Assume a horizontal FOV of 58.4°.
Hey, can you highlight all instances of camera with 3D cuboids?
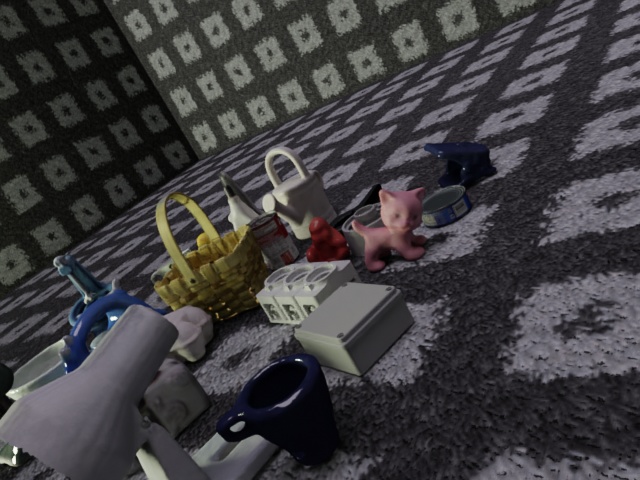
[{"bbox_3d":[-0.247,0.219,0.776,0.143,0.101,0.136,-39,21,-28],"label":"camera"}]

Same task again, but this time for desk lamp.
[{"bbox_3d":[-0.172,0.186,0.571,0.117,0.214,0.204,-8,28,48],"label":"desk lamp"}]

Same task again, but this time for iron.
[{"bbox_3d":[-0.386,0.182,1.016,0.118,0.142,0.258,-21,20,24],"label":"iron"}]

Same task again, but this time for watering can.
[{"bbox_3d":[-0.052,-0.104,1.201,0.100,0.194,0.173,-22,20,21],"label":"watering can"}]

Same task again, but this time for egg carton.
[{"bbox_3d":[-0.253,0.172,0.963,0.150,0.069,0.107,-24,19,14],"label":"egg carton"}]

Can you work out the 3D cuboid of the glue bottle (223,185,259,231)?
[{"bbox_3d":[-0.161,-0.042,1.233,0.078,0.173,0.037,-25,19,11],"label":"glue bottle"}]

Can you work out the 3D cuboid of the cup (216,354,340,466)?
[{"bbox_3d":[-0.033,0.182,0.566,0.118,0.095,0.091,-31,18,-7],"label":"cup"}]

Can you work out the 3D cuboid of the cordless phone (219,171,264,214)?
[{"bbox_3d":[-0.189,-0.095,1.397,0.094,0.185,0.147,-32,19,-10],"label":"cordless phone"}]

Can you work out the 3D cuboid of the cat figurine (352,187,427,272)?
[{"bbox_3d":[0.110,-0.027,0.877,0.127,0.118,0.067,-20,20,25],"label":"cat figurine"}]

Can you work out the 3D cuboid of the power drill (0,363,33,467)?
[{"bbox_3d":[-0.537,0.261,0.921,0.228,0.209,0.076,-13,24,39],"label":"power drill"}]

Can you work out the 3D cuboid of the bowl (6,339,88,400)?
[{"bbox_3d":[-0.507,0.260,1.096,0.167,0.075,0.167,-26,18,10],"label":"bowl"}]

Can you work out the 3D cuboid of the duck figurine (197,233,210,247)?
[{"bbox_3d":[-0.256,0.025,1.334,0.077,0.086,0.104,-20,20,24],"label":"duck figurine"}]

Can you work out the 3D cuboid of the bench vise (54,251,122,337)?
[{"bbox_3d":[-0.494,0.118,1.222,0.122,0.220,0.206,-37,20,-22],"label":"bench vise"}]

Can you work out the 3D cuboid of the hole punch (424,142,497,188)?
[{"bbox_3d":[0.253,-0.152,1.044,0.101,0.091,0.108,-28,18,2],"label":"hole punch"}]

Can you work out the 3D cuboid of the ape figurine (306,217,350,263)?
[{"bbox_3d":[0.009,0.004,0.988,0.077,0.092,0.076,-14,23,37],"label":"ape figurine"}]
